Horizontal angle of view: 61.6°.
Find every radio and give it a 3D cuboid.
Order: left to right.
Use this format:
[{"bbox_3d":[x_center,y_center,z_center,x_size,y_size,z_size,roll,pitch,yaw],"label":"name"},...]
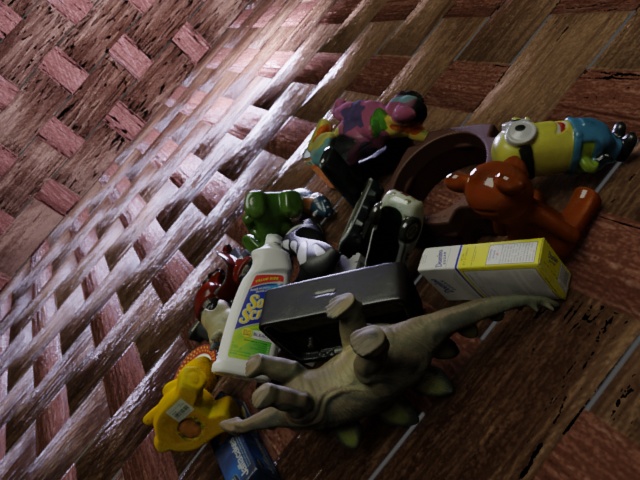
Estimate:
[{"bbox_3d":[0.037,0.115,0.809,0.230,0.131,0.073,-13,46,22],"label":"radio"}]

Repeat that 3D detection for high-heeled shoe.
[{"bbox_3d":[-0.002,-0.003,1.005,0.145,0.086,0.249,-44,21,34],"label":"high-heeled shoe"}]

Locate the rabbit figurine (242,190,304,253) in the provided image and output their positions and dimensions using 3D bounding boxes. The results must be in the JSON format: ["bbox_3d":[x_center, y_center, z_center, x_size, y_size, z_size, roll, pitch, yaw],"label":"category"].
[{"bbox_3d":[-0.114,-0.010,1.143,0.159,0.121,0.170,-18,75,62],"label":"rabbit figurine"}]

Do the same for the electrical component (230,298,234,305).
[{"bbox_3d":[-0.179,0.177,1.064,0.045,0.102,0.078,-4,27,46],"label":"electrical component"}]

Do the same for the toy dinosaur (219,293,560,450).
[{"bbox_3d":[0.073,0.161,0.694,0.471,0.198,0.105,-29,38,14],"label":"toy dinosaur"}]

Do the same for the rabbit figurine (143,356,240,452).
[{"bbox_3d":[-0.214,0.272,0.906,0.162,0.122,0.173,-51,18,15],"label":"rabbit figurine"}]

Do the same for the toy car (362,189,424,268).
[{"bbox_3d":[0.109,0.020,0.845,0.074,0.056,0.201,30,123,35],"label":"toy car"}]

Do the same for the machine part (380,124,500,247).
[{"bbox_3d":[0.214,-0.086,0.887,0.202,0.087,0.201,5,61,49],"label":"machine part"}]

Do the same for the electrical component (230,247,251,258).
[{"bbox_3d":[-0.172,0.064,1.204,0.075,0.047,0.119,-48,33,1],"label":"electrical component"}]

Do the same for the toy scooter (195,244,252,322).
[{"bbox_3d":[-0.201,0.083,1.119,0.184,0.075,0.135,-46,47,12],"label":"toy scooter"}]

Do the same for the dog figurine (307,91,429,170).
[{"bbox_3d":[0.101,-0.200,1.014,0.219,0.108,0.191,14,65,49],"label":"dog figurine"}]

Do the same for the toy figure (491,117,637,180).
[{"bbox_3d":[0.335,-0.127,0.752,0.180,0.089,0.082,2,11,4],"label":"toy figure"}]

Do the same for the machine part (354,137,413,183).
[{"bbox_3d":[0.116,-0.199,1.137,0.179,0.056,0.179,-28,38,25],"label":"machine part"}]

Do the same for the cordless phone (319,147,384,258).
[{"bbox_3d":[0.048,-0.066,0.966,0.089,0.184,0.146,2,58,44],"label":"cordless phone"}]

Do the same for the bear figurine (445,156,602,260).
[{"bbox_3d":[0.263,-0.056,0.702,0.120,0.195,0.132,3,58,53],"label":"bear figurine"}]

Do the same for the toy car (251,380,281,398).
[{"bbox_3d":[-0.037,0.246,0.866,0.202,0.053,0.089,-4,48,52],"label":"toy car"}]

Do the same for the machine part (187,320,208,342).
[{"bbox_3d":[-0.239,0.193,1.163,0.139,0.039,0.084,7,54,53],"label":"machine part"}]

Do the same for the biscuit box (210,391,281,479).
[{"bbox_3d":[-0.134,0.336,0.878,0.063,0.059,0.203,-49,34,-1],"label":"biscuit box"}]

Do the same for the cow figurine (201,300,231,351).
[{"bbox_3d":[-0.126,0.152,0.986,0.195,0.085,0.127,4,68,14],"label":"cow figurine"}]

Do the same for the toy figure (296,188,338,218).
[{"bbox_3d":[-0.022,-0.079,1.165,0.064,0.057,0.155,-38,27,-22],"label":"toy figure"}]
